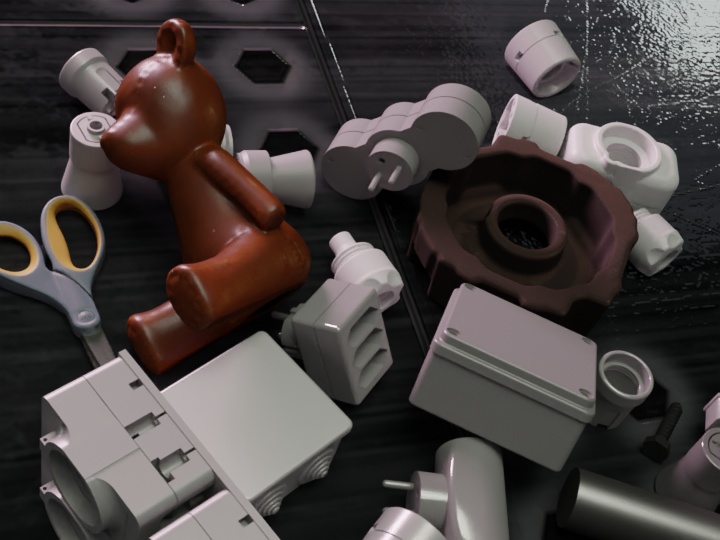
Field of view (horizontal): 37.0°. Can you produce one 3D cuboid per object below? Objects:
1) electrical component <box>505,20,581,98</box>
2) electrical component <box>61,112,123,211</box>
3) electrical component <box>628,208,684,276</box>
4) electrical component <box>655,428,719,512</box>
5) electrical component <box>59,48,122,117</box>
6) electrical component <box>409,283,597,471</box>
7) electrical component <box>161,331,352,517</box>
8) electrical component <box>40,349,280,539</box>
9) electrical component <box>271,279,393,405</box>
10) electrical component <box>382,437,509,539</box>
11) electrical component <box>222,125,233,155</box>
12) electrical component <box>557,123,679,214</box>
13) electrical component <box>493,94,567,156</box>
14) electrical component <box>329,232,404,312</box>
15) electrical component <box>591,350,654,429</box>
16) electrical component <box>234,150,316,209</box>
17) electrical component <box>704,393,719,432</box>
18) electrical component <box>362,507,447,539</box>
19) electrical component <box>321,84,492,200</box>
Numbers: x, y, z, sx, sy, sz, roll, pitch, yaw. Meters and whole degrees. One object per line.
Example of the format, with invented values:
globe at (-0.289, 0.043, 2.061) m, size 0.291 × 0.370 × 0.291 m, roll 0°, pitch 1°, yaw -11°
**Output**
electrical component at (0.167, -0.190, 0.975) m, size 0.055 × 0.055 × 0.047 m, roll -16°, pitch 61°, yaw -27°
electrical component at (-0.190, -0.080, 0.767) m, size 0.044 × 0.065 × 0.044 m, roll 9°, pitch 50°, yaw -10°
electrical component at (0.226, -0.029, 0.866) m, size 0.043 × 0.043 × 0.062 m, roll -23°, pitch 60°, yaw -31°
electrical component at (0.231, 0.135, 0.717) m, size 0.044 × 0.065 × 0.044 m, roll 9°, pitch 50°, yaw -10°
electrical component at (-0.203, -0.142, 0.833) m, size 0.046 × 0.040 × 0.040 m, roll 43°, pitch 52°, yaw 11°
electrical component at (0.098, 0.068, 0.713) m, size 0.109 × 0.056 × 0.108 m, roll 25°, pitch 21°, yaw 4°
electrical component at (-0.068, 0.099, 0.666) m, size 0.100 × 0.048 × 0.100 m, roll -32°, pitch 66°, yaw -35°
electrical component at (-0.102, 0.150, 0.576) m, size 0.060 × 0.105 × 0.186 m, roll -29°, pitch 64°, yaw -34°
electrical component at (-0.027, 0.044, 0.720) m, size 0.077 × 0.065 × 0.047 m, roll 11°, pitch 41°, yaw 32°
electrical component at (0.052, 0.145, 0.668) m, size 0.079 × 0.043 × 0.077 m, roll 9°, pitch 49°, yaw -10°
electrical component at (-0.127, -0.089, 0.808) m, size 0.055 × 0.045 × 0.045 m, roll -2°, pitch 52°, yaw -19°
electrical component at (0.213, -0.082, 0.895) m, size 0.095 × 0.059 × 0.053 m, roll 14°, pitch 49°, yaw -6°
electrical component at (0.143, -0.113, 0.904) m, size 0.047 × 0.055 × 0.055 m, roll 20°, pitch 48°, yaw -5°
electrical component at (0.000, 0.000, 0.773) m, size 0.043 × 0.043 × 0.062 m, roll -17°, pitch 57°, yaw -28°
electrical component at (0.178, 0.085, 0.754) m, size 0.040 × 0.046 × 0.040 m, roll 9°, pitch 50°, yaw -10°
electrical component at (-0.066, -0.068, 0.808) m, size 0.055 × 0.045 × 0.045 m, roll -2°, pitch 52°, yaw -18°
electrical component at (0.288, 0.099, 0.770) m, size 0.078 × 0.058 × 0.057 m, roll 18°, pitch 52°, yaw -2°
electrical component at (0.021, 0.175, 0.628) m, size 0.055 × 0.055 × 0.047 m, roll 37°, pitch 54°, yaw 15°
electrical component at (0.028, -0.084, 0.802) m, size 0.052 × 0.138 × 0.073 m, roll 53°, pitch 43°, yaw -26°
